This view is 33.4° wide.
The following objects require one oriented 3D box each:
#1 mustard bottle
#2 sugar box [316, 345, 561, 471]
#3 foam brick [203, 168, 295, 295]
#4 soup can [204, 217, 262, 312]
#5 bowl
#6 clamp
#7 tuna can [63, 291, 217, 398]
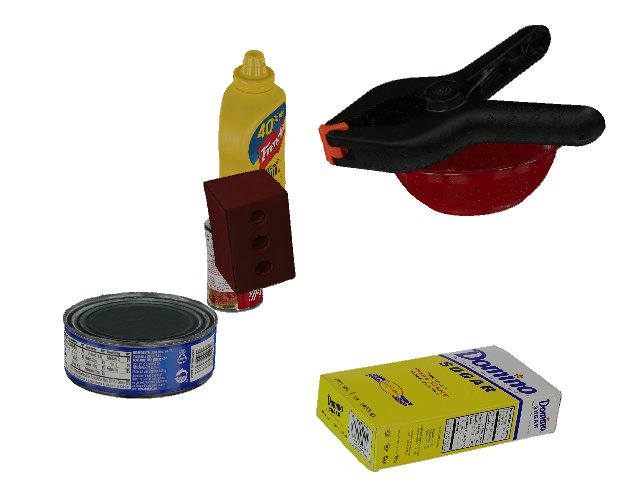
[{"bbox_3d":[-0.069,-0.106,1.096,0.058,0.192,0.096,19,40,21],"label":"mustard bottle"},{"bbox_3d":[0.096,0.131,0.861,0.176,0.048,0.093,-9,25,-26],"label":"sugar box"},{"bbox_3d":[-0.055,-0.008,0.831,0.053,0.078,0.051,-16,31,-18],"label":"foam brick"},{"bbox_3d":[-0.103,0.025,1.269,0.068,0.102,0.068,0,21,0],"label":"soup can"},{"bbox_3d":[0.134,-0.064,0.932,0.162,0.055,0.162,-8,24,3],"label":"bowl"},{"bbox_3d":[0.088,-0.076,0.666,0.171,0.039,0.120,-23,34,-2],"label":"clamp"},{"bbox_3d":[-0.101,0.058,0.601,0.086,0.034,0.086,3,15,-1],"label":"tuna can"}]
